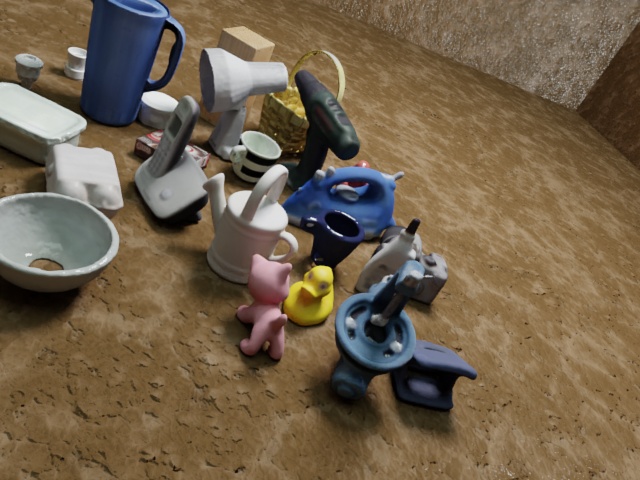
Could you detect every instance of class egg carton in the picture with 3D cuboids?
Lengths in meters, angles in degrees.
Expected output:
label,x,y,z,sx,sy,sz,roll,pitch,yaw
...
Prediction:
label,x,y,z,sx,sy,sz,roll,pitch,yaw
egg carton,-0.369,-0.091,0.893,0.107,0.069,0.150,4,39,-33

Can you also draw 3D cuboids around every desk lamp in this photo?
label,x,y,z,sx,sy,sz,roll,pitch,yaw
desk lamp,-0.164,-0.277,1.179,0.204,0.213,0.117,3,39,-33

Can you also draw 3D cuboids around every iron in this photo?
label,x,y,z,sx,sy,sz,roll,pitch,yaw
iron,0.047,-0.091,1.136,0.259,0.141,0.118,4,38,-33

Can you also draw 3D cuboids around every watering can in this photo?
label,x,y,z,sx,sy,sz,roll,pitch,yaw
watering can,-0.108,-0.037,0.891,0.173,0.194,0.101,22,32,-8

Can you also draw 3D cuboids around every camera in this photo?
label,x,y,z,sx,sy,sz,roll,pitch,yaw
camera,0.168,0.029,1.092,0.143,0.100,0.137,22,32,-9

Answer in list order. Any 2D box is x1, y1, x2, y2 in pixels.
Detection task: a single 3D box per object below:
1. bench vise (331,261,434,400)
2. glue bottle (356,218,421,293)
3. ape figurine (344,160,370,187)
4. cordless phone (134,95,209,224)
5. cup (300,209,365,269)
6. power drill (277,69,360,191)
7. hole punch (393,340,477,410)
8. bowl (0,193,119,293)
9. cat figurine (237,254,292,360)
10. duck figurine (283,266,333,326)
label,x,y,z,sx,sy,sz,roll,pitch,yaw
bench vise,0.084,0.093,0.823,0.122,0.219,0.207,18,33,-14
glue bottle,0.129,0.032,0.989,0.078,0.173,0.037,28,31,2
ape figurine,0.080,-0.135,1.272,0.078,0.092,0.076,17,33,-15
cordless phone,-0.230,-0.132,0.947,0.094,0.185,0.147,-7,45,-42
cup,0.009,0.004,1.015,0.118,0.095,0.091,13,34,-21
power drill,-0.017,-0.215,1.203,0.076,0.208,0.229,-8,46,-43
hole punch,0.167,0.188,0.870,0.109,0.091,0.101,16,33,-18
bowl,-0.354,0.015,0.746,0.168,0.074,0.167,19,32,-13
cat figurine,-0.071,0.085,0.815,0.067,0.117,0.127,10,35,-26
duck figurine,-0.006,0.077,0.906,0.077,0.086,0.105,36,32,14
